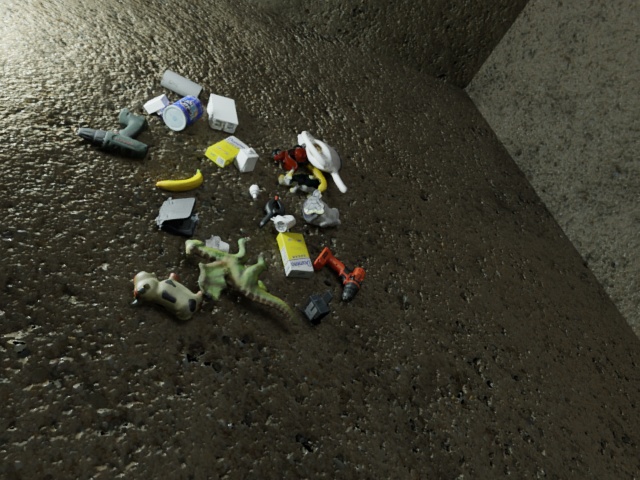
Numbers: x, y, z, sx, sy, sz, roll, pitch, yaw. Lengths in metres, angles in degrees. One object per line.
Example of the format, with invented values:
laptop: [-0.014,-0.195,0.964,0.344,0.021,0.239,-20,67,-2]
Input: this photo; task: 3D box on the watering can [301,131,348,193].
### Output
watering can: [0.036,-0.334,2.258,0.351,0.103,0.224,55,16,13]

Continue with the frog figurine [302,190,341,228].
frog figurine: [0.006,-0.103,2.041,0.140,0.122,0.157,55,5,39]

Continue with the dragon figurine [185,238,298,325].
dragon figurine: [-0.258,0.130,1.538,0.415,0.120,0.245,46,36,21]
